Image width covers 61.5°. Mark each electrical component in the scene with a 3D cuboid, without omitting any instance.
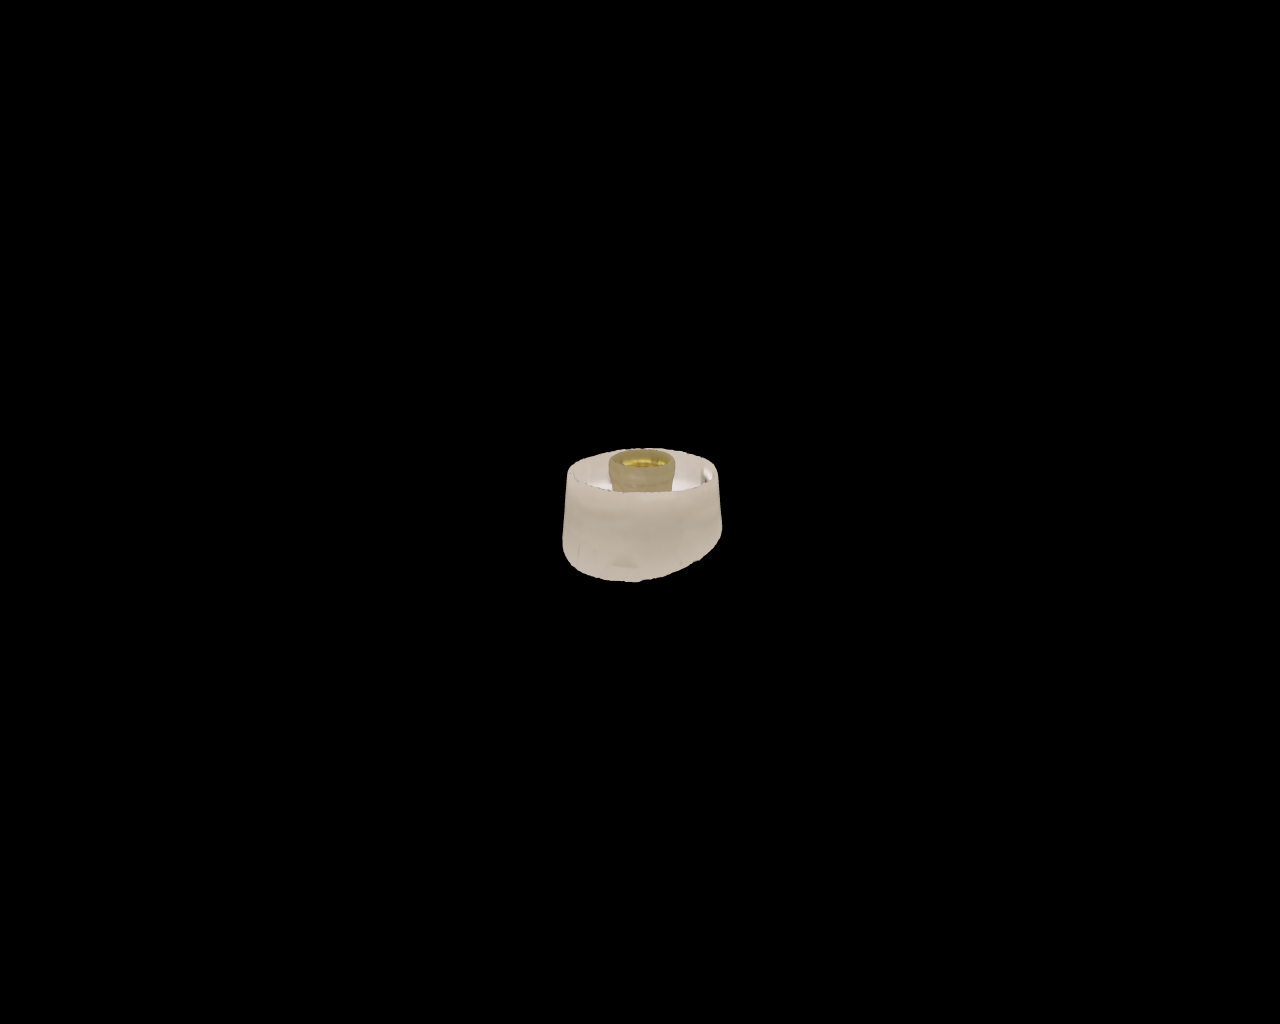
[{"bbox_3d":[0.001,-0.003,0.650,0.099,0.064,0.099,0,20,0],"label":"electrical component"}]
